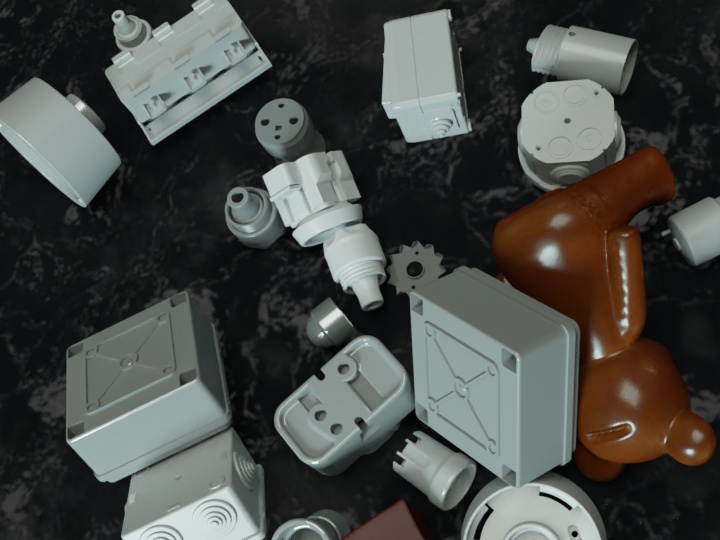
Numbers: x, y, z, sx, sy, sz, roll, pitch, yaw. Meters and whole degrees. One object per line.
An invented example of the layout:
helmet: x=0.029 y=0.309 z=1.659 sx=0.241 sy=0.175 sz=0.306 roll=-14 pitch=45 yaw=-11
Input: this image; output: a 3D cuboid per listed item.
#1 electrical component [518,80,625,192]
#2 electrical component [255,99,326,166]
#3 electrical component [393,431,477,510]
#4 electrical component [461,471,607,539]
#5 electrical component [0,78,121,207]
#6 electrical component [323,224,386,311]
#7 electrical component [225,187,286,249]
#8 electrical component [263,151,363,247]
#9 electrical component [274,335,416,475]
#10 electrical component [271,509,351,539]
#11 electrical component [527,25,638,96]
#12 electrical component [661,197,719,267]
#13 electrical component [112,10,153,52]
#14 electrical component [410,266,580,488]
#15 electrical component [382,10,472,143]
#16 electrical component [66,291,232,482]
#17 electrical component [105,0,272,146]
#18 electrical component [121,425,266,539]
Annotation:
electrical component: x=0.157 y=-0.100 z=0.806 sx=0.080 sy=0.051 sz=0.080 roll=-5 pitch=68 yaw=13
electrical component: x=-0.056 y=-0.107 z=0.864 sx=0.045 sy=0.055 sz=0.045 roll=-5 pitch=68 yaw=14
electrical component: x=0.052 y=0.138 z=0.750 sx=0.046 sy=0.040 sz=0.040 roll=31 pitch=80 yaw=30
electrical component: x=0.114 y=0.184 z=0.714 sx=0.099 sy=0.064 sz=0.099 roll=-1 pitch=82 yaw=10
electrical component: x=-0.247 y=-0.111 z=0.892 sx=0.108 sy=0.108 sz=0.060 roll=36 pitch=76 yaw=24
electrical component: x=0.000 y=0.000 z=0.815 sx=0.043 sy=0.043 sz=0.062 roll=-23 pitch=67 yaw=6
electrical component: x=-0.085 y=-0.045 z=0.844 sx=0.043 sy=0.062 sz=0.043 roll=-5 pitch=68 yaw=13
electrical component: x=-0.032 y=-0.054 z=0.831 sx=0.058 sy=0.078 sz=0.057 roll=-29 pitch=80 yaw=38
electrical component: x=-0.007 y=0.099 z=0.769 sx=0.095 sy=0.059 sz=0.053 roll=-41 pitch=65 yaw=-3
electrical component: x=-0.031 y=0.187 z=0.738 sx=0.044 sy=0.065 sz=0.044 roll=-1 pitch=88 yaw=15
electrical component: x=0.169 y=-0.165 z=0.833 sx=0.081 sy=0.043 sz=0.043 roll=18 pitch=75 yaw=21
electrical component: x=0.255 y=-0.034 z=0.760 sx=0.078 sy=0.040 sz=0.040 roll=-27 pitch=65 yaw=3
electrical component: x=-0.197 y=-0.204 z=0.937 sx=0.035 sy=0.061 sz=0.035 roll=-5 pitch=68 yaw=13
electrical component: x=0.087 y=0.068 z=0.710 sx=0.056 sy=0.108 sz=0.109 roll=-22 pitch=34 yaw=-29
electrical component: x=0.050 y=-0.145 z=0.847 sx=0.061 sy=0.061 sz=0.096 roll=-9 pitch=67 yaw=12
electrical component: x=-0.157 y=0.085 z=0.795 sx=0.109 sy=0.056 sz=0.108 roll=-26 pitch=38 yaw=4
electrical component: x=-0.148 y=-0.174 z=0.911 sx=0.121 sy=0.063 sz=0.078 roll=-34 pitch=65 yaw=1
electrical component: x=-0.116 y=0.163 z=0.755 sx=0.100 sy=0.048 sz=0.099 roll=-26 pitch=22 yaw=4
